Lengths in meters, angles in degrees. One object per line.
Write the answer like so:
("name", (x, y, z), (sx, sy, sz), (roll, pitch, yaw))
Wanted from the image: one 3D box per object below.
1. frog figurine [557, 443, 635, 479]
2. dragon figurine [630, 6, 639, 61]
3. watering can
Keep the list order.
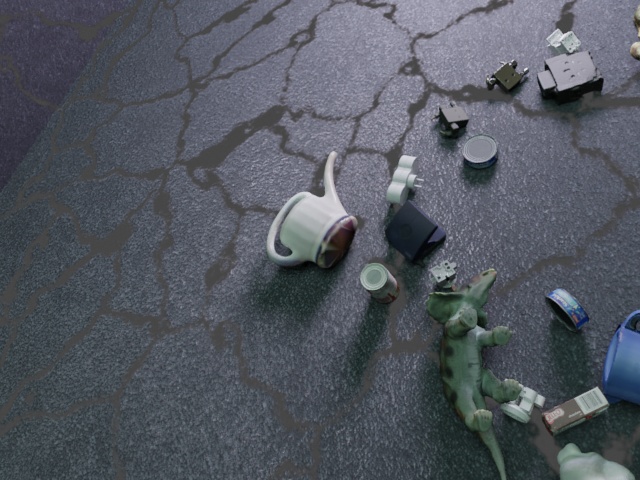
("frog figurine", (0.475, 0.440, 0.884), (0.137, 0.122, 0.160), (-56, 21, -1))
("dragon figurine", (0.886, -0.551, 1.229), (0.245, 0.120, 0.415), (27, 68, 40))
("watering can", (0.004, -0.067, 1.340), (0.226, 0.102, 0.350), (29, 78, 32))
